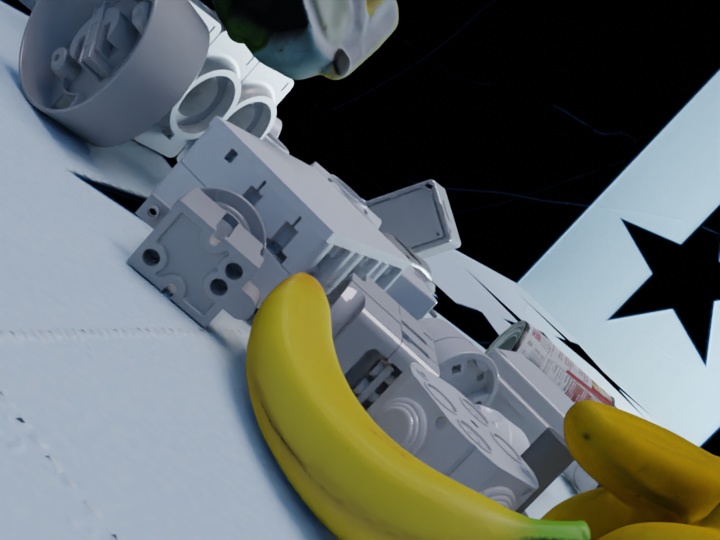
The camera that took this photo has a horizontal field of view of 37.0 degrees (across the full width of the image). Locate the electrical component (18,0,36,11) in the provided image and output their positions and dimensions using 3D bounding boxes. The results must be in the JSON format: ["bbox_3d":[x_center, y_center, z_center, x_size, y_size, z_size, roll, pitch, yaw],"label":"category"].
[{"bbox_3d":[-0.234,-0.215,0.774,0.081,0.042,0.063,41,7,-19],"label":"electrical component"}]

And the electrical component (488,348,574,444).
[{"bbox_3d":[0.104,0.097,0.706,0.078,0.057,0.113,45,8,17],"label":"electrical component"}]

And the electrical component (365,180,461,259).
[{"bbox_3d":[0.040,-0.038,1.015,0.061,0.096,0.061,18,55,-73],"label":"electrical component"}]

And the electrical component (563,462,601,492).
[{"bbox_3d":[0.181,0.158,0.825,0.044,0.044,0.065,39,4,-22],"label":"electrical component"}]

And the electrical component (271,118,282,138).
[{"bbox_3d":[-0.103,-0.135,1.004,0.046,0.040,0.040,32,12,-27],"label":"electrical component"}]

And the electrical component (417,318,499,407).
[{"bbox_3d":[0.047,0.061,0.637,0.055,0.055,0.047,37,6,-37],"label":"electrical component"}]

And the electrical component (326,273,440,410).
[{"bbox_3d":[0.000,0.040,0.531,0.056,0.050,0.089,42,8,-6],"label":"electrical component"}]

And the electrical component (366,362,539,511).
[{"bbox_3d":[0.031,0.082,0.453,0.080,0.051,0.080,42,8,-7],"label":"electrical component"}]

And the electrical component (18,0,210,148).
[{"bbox_3d":[-0.129,-0.116,0.559,0.064,0.099,0.099,44,5,-40],"label":"electrical component"}]

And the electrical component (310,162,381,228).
[{"bbox_3d":[-0.023,-0.048,0.906,0.077,0.044,0.079,41,9,-10],"label":"electrical component"}]

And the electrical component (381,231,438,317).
[{"bbox_3d":[0.035,0.010,0.884,0.079,0.043,0.077,48,10,31],"label":"electrical component"}]

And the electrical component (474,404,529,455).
[{"bbox_3d":[0.074,0.103,0.581,0.062,0.043,0.043,38,9,-36],"label":"electrical component"}]

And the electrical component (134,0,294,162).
[{"bbox_3d":[-0.116,-0.124,0.688,0.061,0.089,0.150,46,9,23],"label":"electrical component"}]

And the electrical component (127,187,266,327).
[{"bbox_3d":[-0.069,-0.010,0.482,0.066,0.048,0.055,41,16,-8],"label":"electrical component"}]

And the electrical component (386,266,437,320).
[{"bbox_3d":[0.000,0.000,0.748,0.100,0.048,0.099,39,9,-24],"label":"electrical component"}]

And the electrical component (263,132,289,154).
[{"bbox_3d":[-0.082,-0.083,0.797,0.040,0.046,0.040,42,8,-7],"label":"electrical component"}]

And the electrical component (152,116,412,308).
[{"bbox_3d":[-0.041,-0.018,0.598,0.089,0.061,0.150,45,8,16],"label":"electrical component"}]
